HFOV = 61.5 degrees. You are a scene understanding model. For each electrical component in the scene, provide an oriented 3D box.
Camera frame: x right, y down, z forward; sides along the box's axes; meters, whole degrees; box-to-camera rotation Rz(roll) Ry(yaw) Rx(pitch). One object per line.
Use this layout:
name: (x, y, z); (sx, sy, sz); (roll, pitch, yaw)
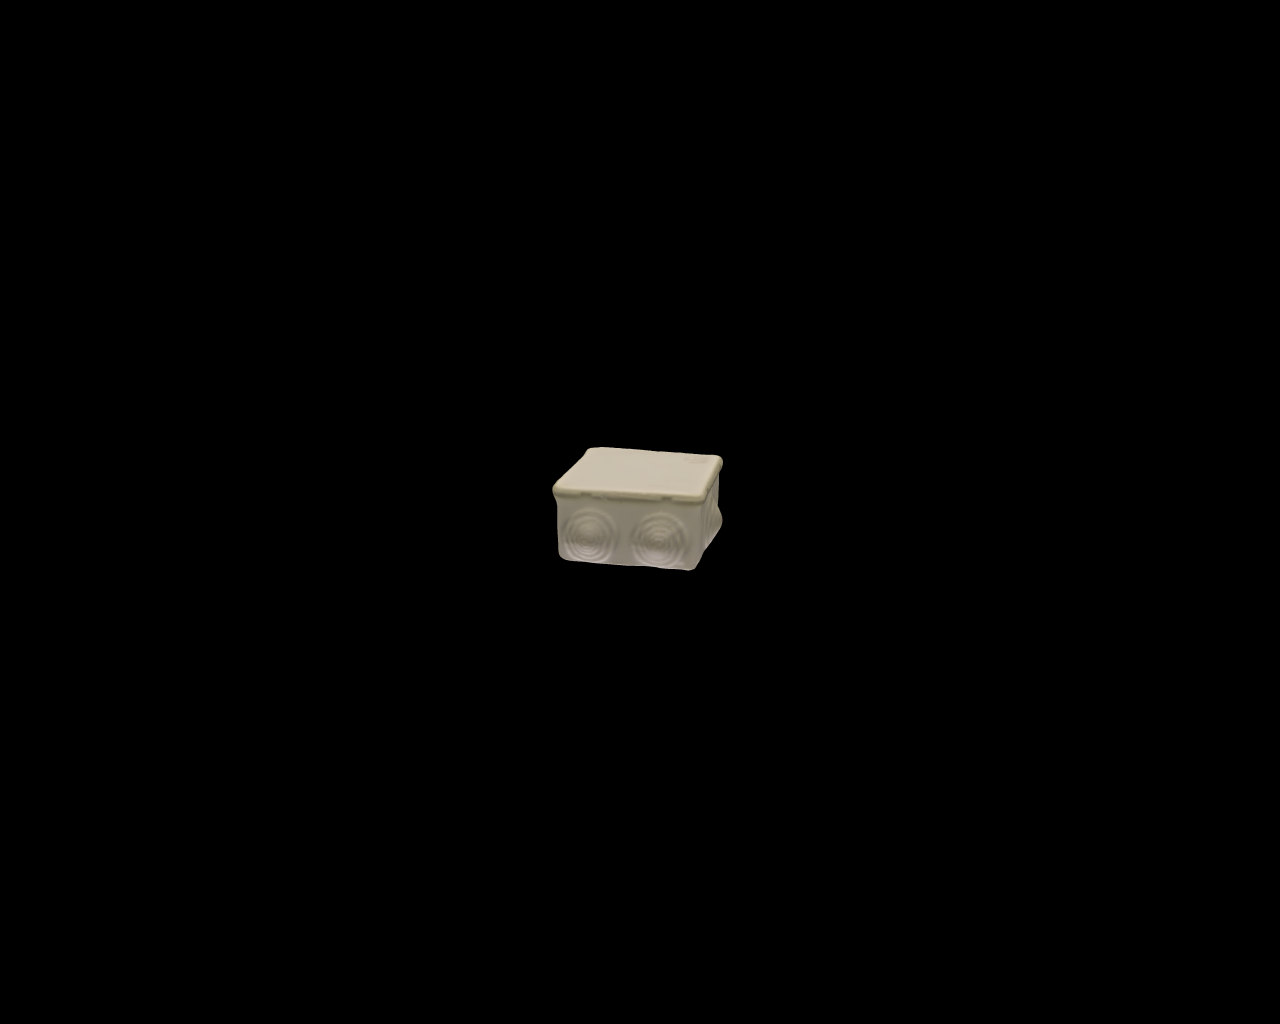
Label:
electrical component: (0.001, -0.003, 0.650); (0.100, 0.048, 0.100); (4, 20, 12)
